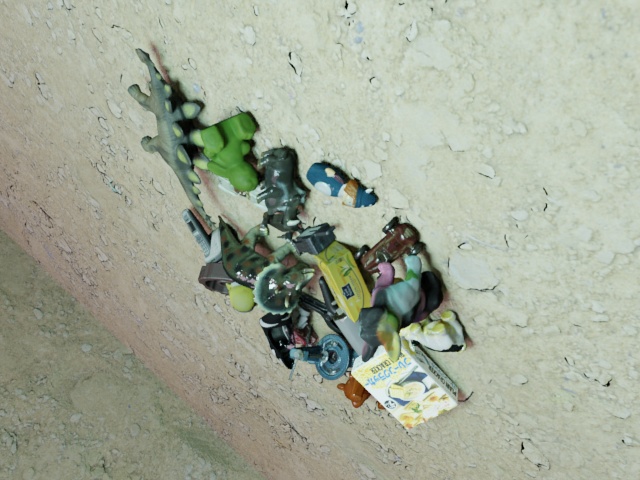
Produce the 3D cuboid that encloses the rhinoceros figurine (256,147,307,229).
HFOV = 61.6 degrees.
[{"bbox_3d":[-0.085,-0.116,1.207,0.112,0.073,0.190,-3,117,2],"label":"rhinoceros figurine"}]

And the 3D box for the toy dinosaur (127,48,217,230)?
[{"bbox_3d":[-0.354,-0.239,1.329,0.199,0.105,0.470,24,139,40],"label":"toy dinosaur"}]

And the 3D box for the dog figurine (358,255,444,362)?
[{"bbox_3d":[0.156,0.153,1.072,0.109,0.219,0.191,-9,139,41],"label":"dog figurine"}]

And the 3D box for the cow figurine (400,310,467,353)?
[{"bbox_3d":[0.247,0.214,1.210,0.167,0.068,0.098,-13,120,52],"label":"cow figurine"}]

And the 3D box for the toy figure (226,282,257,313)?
[{"bbox_3d":[-0.206,0.160,1.475,0.180,0.082,0.089,111,139,-70],"label":"toy figure"}]

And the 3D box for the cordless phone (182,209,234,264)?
[{"bbox_3d":[-0.323,-0.025,1.556,0.184,0.089,0.146,56,145,-6],"label":"cordless phone"}]

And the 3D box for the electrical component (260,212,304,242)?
[{"bbox_3d":[-0.096,-0.032,1.313,0.078,0.045,0.102,9,162,47],"label":"electrical component"}]

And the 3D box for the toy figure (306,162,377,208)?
[{"bbox_3d":[0.044,-0.106,1.111,0.155,0.058,0.064,32,-178,17],"label":"toy figure"}]

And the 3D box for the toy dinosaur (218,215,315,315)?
[{"bbox_3d":[-0.171,0.063,1.386,0.405,0.192,0.131,21,136,30],"label":"toy dinosaur"}]

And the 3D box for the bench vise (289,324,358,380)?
[{"bbox_3d":[-0.002,0.308,1.448,0.224,0.128,0.240,9,175,41],"label":"bench vise"}]

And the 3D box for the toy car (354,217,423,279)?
[{"bbox_3d":[0.139,0.027,1.148,0.089,0.053,0.202,43,144,-1],"label":"toy car"}]

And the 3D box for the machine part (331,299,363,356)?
[{"bbox_3d":[0.109,0.243,1.372,0.079,0.079,0.243,-16,112,52],"label":"machine part"}]

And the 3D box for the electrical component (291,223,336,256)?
[{"bbox_3d":[-0.003,-0.004,1.247,0.119,0.075,0.047,-9,117,47],"label":"electrical component"}]

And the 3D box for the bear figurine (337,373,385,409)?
[{"bbox_3d":[0.117,0.426,1.505,0.120,0.132,0.195,19,139,-9],"label":"bear figurine"}]

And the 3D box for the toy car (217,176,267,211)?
[{"bbox_3d":[-0.175,-0.129,1.314,0.202,0.056,0.073,26,140,28],"label":"toy car"}]

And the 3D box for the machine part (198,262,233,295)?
[{"bbox_3d":[-0.268,0.116,1.585,0.179,0.056,0.179,7,159,3],"label":"machine part"}]

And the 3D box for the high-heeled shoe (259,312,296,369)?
[{"bbox_3d":[-0.099,0.268,1.442,0.248,0.086,0.145,105,142,-70],"label":"high-heeled shoe"}]

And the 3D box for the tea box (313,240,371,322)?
[{"bbox_3d":[0.058,0.096,1.258,0.169,0.068,0.098,65,168,-25],"label":"tea box"}]

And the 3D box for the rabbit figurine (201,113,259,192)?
[{"bbox_3d":[-0.206,-0.185,1.228,0.159,0.121,0.170,2,120,58],"label":"rabbit figurine"}]
